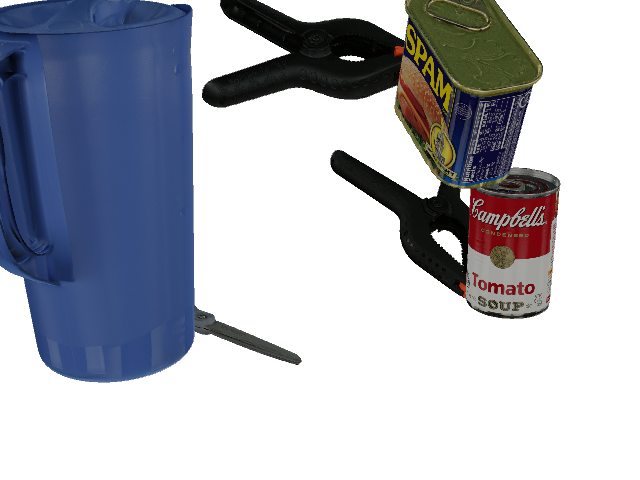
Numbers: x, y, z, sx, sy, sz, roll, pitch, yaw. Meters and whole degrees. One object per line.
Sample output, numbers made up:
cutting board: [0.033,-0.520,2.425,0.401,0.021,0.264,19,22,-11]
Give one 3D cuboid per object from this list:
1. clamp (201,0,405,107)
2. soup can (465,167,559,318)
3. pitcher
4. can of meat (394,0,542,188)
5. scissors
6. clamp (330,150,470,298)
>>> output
clamp: [-0.010,-0.156,0.859,0.171,0.120,0.039,-1,-31,-6]
soup can: [0.147,0.001,0.828,0.068,0.102,0.068,0,21,0]
pitcher: [-0.149,-0.031,0.692,0.149,0.243,0.145,-8,22,-16]
can of meat: [0.086,-0.094,0.658,0.057,0.102,0.084,-12,-40,-15]
scissors: [-0.097,0.058,0.887,0.202,0.016,0.096,11,25,15]
clamp: [0.107,-0.030,1.122,0.164,0.210,0.036,-6,-36,-15]
